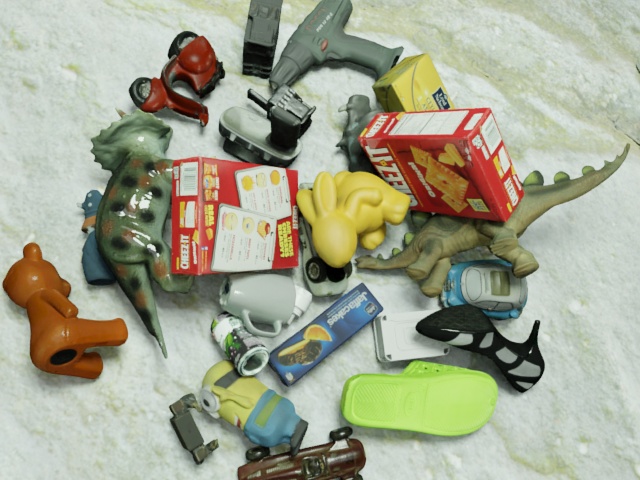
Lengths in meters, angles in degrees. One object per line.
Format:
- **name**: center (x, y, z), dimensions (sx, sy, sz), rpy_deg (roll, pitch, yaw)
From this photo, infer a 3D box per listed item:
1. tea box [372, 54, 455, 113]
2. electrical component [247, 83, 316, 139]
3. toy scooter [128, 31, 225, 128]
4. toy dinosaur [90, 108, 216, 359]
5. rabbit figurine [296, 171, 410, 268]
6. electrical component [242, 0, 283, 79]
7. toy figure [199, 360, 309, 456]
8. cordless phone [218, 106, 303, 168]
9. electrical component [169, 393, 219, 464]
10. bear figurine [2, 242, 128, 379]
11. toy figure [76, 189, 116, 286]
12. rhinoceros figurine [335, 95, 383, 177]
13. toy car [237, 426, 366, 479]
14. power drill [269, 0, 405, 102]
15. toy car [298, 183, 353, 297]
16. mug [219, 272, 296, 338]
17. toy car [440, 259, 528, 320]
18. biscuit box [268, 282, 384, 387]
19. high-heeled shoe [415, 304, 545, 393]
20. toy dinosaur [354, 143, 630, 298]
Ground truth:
- **tea box**: center (0.179, -0.231, 0.959), dimensions (0.098, 0.068, 0.169), rpy_deg (-44, 116, -14)
- **electrical component**: center (-0.069, -0.238, 0.958), dimensions (0.119, 0.075, 0.048), rpy_deg (36, 75, 4)
- **toy scooter**: center (-0.227, -0.270, 0.936), dimensions (0.135, 0.075, 0.184), rpy_deg (36, 69, -3)
- **toy dinosaur**: center (-0.277, -0.036, 0.831), dimensions (0.192, 0.131, 0.405), rpy_deg (14, 70, -18)
- **rabbit figurine**: center (0.042, -0.036, 0.844), dimensions (0.162, 0.122, 0.173), rpy_deg (45, 51, -10)
- **electrical component**: center (-0.102, -0.376, 0.964), dimensions (0.058, 0.115, 0.134), rpy_deg (11, 77, -9)
- **toy figure**: center (-0.101, 0.254, 0.821), dimensions (0.180, 0.089, 0.082), rpy_deg (24, 118, 11)
- **cordless phone**: center (-0.098, -0.186, 0.883), dimensions (0.147, 0.184, 0.088), rpy_deg (30, 79, -1)
- **electrical component**: center (-0.191, 0.285, 0.811), dimensions (0.045, 0.078, 0.102), rpy_deg (-26, 79, -26)
- **bear figurine**: center (-0.398, 0.106, 0.817), dimensions (0.120, 0.132, 0.196), rpy_deg (-51, 54, 17)
- **toy figure**: center (-0.357, -0.005, 0.866), dimensions (0.064, 0.058, 0.154), rpy_deg (-4, 72, -16)
- **rhinoceros figurine**: center (0.081, -0.161, 0.950), dimensions (0.073, 0.112, 0.190), rpy_deg (-5, 92, -39)
- **toy car**: center (-0.025, 0.353, 0.835), dimensions (0.202, 0.053, 0.089), rpy_deg (-8, 81, -11)
- **power drill**: center (0.039, -0.334, 1.001), dimensions (0.207, 0.086, 0.232), rpy_deg (24, 74, 4)
- **toy car**: center (-0.002, -0.003, 0.914), dimensions (0.073, 0.056, 0.201), rpy_deg (-5, 75, -39)
- **mug**: center (-0.103, 0.100, 0.845), dimensions (0.107, 0.081, 0.109), rpy_deg (16, 54, -29)
- **toy car**: center (0.293, 0.078, 0.923), dimensions (0.162, 0.103, 0.109), rpy_deg (6, 75, -10)
- **biscuit box**: center (0.008, 0.153, 0.882), dimensions (0.203, 0.059, 0.063), rpy_deg (-37, 85, -15)
- **high-heeled shoe**: center (0.262, 0.189, 0.887), dimensions (0.249, 0.086, 0.145), rpy_deg (4, 113, -11)
- **toy dinosaur**: center (0.279, -0.036, 0.879), dimensions (0.472, 0.104, 0.199), rpy_deg (-16, 46, 15)
